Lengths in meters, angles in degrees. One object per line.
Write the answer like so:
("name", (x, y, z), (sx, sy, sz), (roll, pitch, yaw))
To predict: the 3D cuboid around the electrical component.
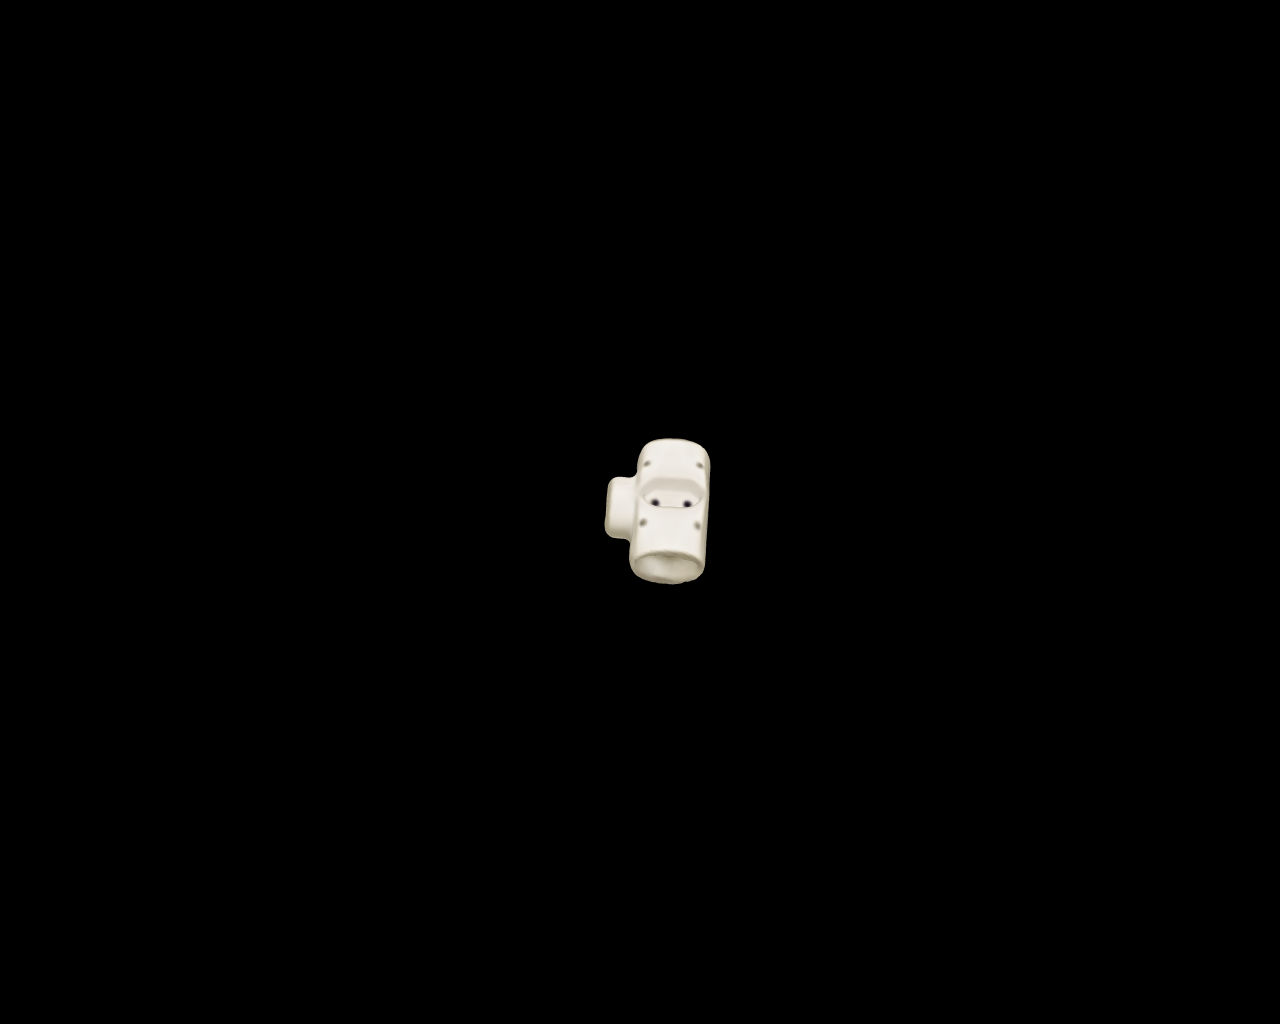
("electrical component", (0.001, -0.003, 0.650), (0.079, 0.077, 0.043), (4, -28, 2))
